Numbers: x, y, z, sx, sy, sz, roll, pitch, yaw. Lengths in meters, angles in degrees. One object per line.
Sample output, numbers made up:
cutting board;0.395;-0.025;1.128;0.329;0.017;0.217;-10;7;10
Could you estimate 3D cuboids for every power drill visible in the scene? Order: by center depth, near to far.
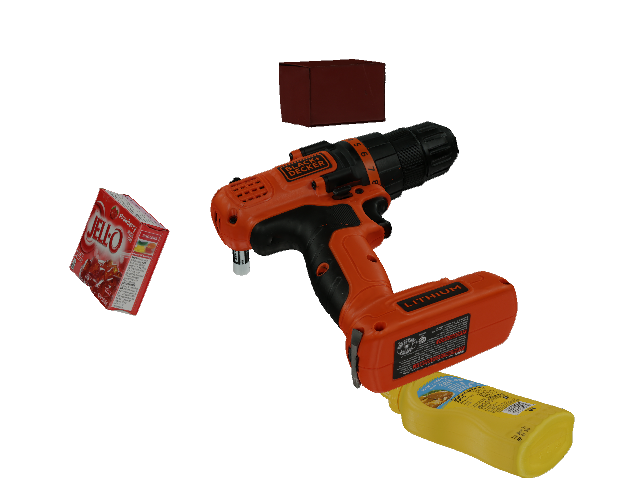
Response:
power drill;0.044;0.000;0.687;0.184;0.057;0.188;-21;45;-17

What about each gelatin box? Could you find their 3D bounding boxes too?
gelatin box;-0.160;0.007;0.841;0.030;0.073;0.089;16;12;-37

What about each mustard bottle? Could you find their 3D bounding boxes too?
mustard bottle;0.135;0.165;1.013;0.192;0.058;0.096;14;22;40

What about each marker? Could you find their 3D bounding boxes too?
marker;-0.089;-0.015;1.173;0.020;0.121;0.020;0;34;0

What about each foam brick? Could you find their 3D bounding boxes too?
foam brick;0.010;-0.126;0.910;0.078;0.051;0.053;-8;16;-29
